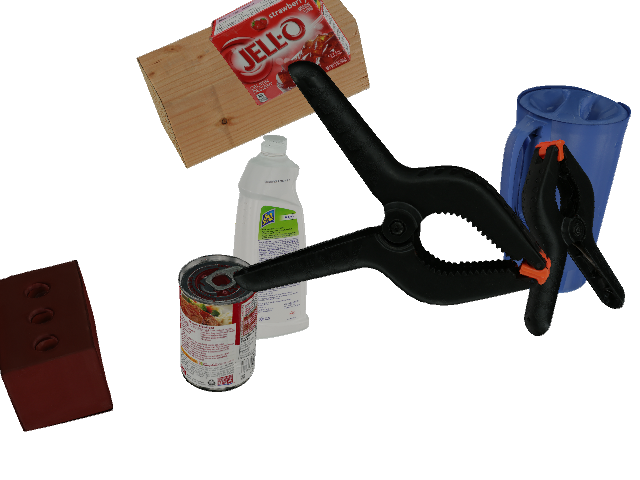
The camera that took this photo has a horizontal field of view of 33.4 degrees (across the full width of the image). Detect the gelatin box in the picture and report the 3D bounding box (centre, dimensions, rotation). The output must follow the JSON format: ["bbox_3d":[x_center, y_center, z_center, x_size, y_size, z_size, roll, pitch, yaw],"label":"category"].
[{"bbox_3d":[-0.031,-0.156,0.840,0.089,0.030,0.073,-23,-52,19],"label":"gelatin box"}]

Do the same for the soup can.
[{"bbox_3d":[-0.089,0.073,0.929,0.068,0.102,0.068,3,35,-2],"label":"soup can"}]

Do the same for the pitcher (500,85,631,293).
[{"bbox_3d":[0.286,-0.058,1.312,0.149,0.243,0.145,5,27,2],"label":"pitcher"}]

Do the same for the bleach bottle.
[{"bbox_3d":[-0.057,-0.006,1.323,0.102,0.251,0.068,-9,24,-34],"label":"bleach bottle"}]

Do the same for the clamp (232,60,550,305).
[{"bbox_3d":[0.051,-0.023,0.702,0.210,0.165,0.036,13,20,12],"label":"clamp"}]

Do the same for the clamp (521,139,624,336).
[{"bbox_3d":[0.211,0.000,0.951,0.120,0.171,0.039,-25,9,-39],"label":"clamp"}]

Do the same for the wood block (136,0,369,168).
[{"bbox_3d":[-0.066,-0.169,1.077,0.206,0.091,0.090,-25,47,-9],"label":"wood block"}]

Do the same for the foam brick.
[{"bbox_3d":[-0.154,0.060,0.612,0.053,0.051,0.078,-14,42,-11],"label":"foam brick"}]
